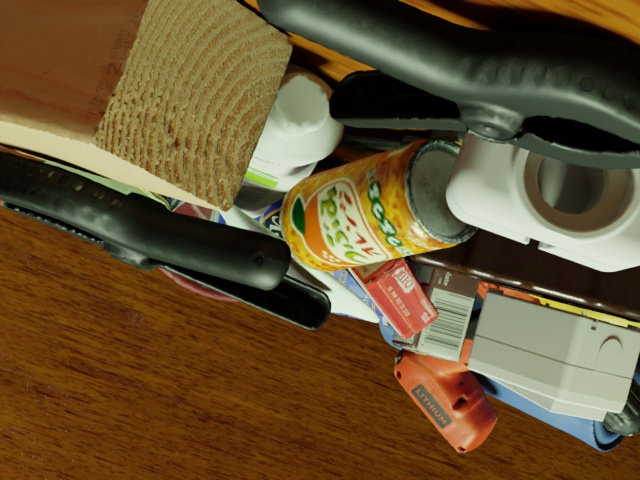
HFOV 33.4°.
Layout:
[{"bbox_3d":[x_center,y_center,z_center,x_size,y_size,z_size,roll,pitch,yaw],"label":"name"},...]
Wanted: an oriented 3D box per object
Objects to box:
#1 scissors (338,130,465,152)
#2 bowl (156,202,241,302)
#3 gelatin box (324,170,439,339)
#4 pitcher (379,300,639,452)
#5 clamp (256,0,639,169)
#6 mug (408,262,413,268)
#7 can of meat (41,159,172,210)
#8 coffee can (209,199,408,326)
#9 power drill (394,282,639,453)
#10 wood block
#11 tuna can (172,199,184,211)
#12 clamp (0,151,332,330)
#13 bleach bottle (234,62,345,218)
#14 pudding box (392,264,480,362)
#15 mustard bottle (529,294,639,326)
[{"bbox_3d":[0.052,-0.055,0.590,0.202,0.016,0.096,16,173,35],"label":"scissors"},{"bbox_3d":[-0.081,-0.025,0.917,0.162,0.162,0.055,20,-141,3],"label":"bowl"},{"bbox_3d":[0.029,0.009,0.643,0.089,0.030,0.073,51,178,39],"label":"gelatin box"},{"bbox_3d":[0.173,0.079,0.962,0.243,0.149,0.144,20,-156,35],"label":"pitcher"},{"bbox_3d":[0.064,-0.056,0.412,0.171,0.039,0.120,19,176,10],"label":"clamp"},{"bbox_3d":[0.037,0.019,0.927,0.117,0.093,0.082,63,167,-14],"label":"mug"},{"bbox_3d":[-0.149,-0.060,0.762,0.058,0.084,0.102,-30,131,23],"label":"can of meat"},{"bbox_3d":[-0.005,0.001,0.808,0.140,0.103,0.102,12,173,9],"label":"coffee can"},{"bbox_3d":[0.155,0.105,0.863,0.184,0.057,0.188,52,139,9],"label":"power drill"},{"bbox_3d":[-0.127,-0.088,0.535,0.206,0.090,0.090,16,174,40],"label":"wood block"},{"bbox_3d":[-0.137,-0.061,0.849,0.086,0.086,0.033,19,-154,13],"label":"tuna can"},{"bbox_3d":[-0.091,0.000,0.588,0.210,0.036,0.164,19,170,18],"label":"clamp"},{"bbox_3d":[-0.038,-0.061,0.636,0.102,0.068,0.251,20,173,-16],"label":"bleach bottle"},{"bbox_3d":[0.090,0.030,0.786,0.039,0.113,0.090,18,175,-4],"label":"pudding box"},{"bbox_3d":[0.217,0.046,0.757,0.191,0.058,0.096,23,-173,-18],"label":"mustard bottle"}]
